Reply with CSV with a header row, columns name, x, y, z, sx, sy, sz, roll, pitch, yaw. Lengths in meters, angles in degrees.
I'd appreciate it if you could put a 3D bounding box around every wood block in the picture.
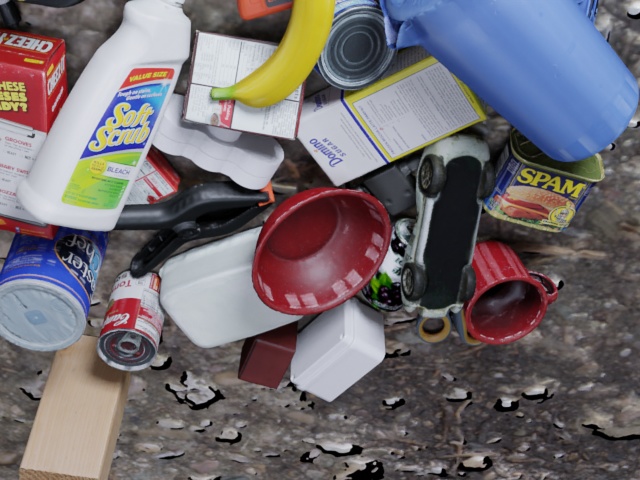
name,x,y,z,sx,sy,sz,roll,pitch,yaw
wood block,-0.289,0.221,1.280,0.091,0.206,0.090,8,132,-4

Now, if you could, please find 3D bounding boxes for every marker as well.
name,x,y,z,sx,sy,sz,roll,pitch,yaw
marker,-0.306,-0.250,0.987,0.020,0.020,0.121,-8,131,10

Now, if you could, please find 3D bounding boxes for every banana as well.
name,x,y,z,sx,sy,sz,roll,pitch,yaw
banana,-0.028,-0.178,0.943,0.069,0.037,0.198,10,137,-28

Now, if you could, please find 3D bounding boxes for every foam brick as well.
name,x,y,z,sx,sy,sz,roll,pitch,yaw
foam brick,-0.063,0.132,1.290,0.051,0.053,0.078,16,131,-10

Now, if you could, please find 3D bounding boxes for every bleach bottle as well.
name,x,y,z,sx,sy,sz,roll,pitch,yaw
bleach bottle,-0.195,-0.132,1.010,0.102,0.068,0.251,10,114,-46

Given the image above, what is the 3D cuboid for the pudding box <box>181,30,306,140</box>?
name,x,y,z,sx,sy,sz,roll,pitch,yaw
pudding box,-0.071,-0.148,1.024,0.113,0.039,0.090,9,97,-7

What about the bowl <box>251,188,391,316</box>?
name,x,y,z,sx,sy,sz,roll,pitch,yaw
bowl,-0.007,0.001,1.130,0.162,0.055,0.162,-16,131,-20

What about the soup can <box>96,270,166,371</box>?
name,x,y,z,sx,sy,sz,roll,pitch,yaw
soup can,-0.213,0.091,1.228,0.068,0.102,0.068,2,132,2

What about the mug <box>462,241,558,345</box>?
name,x,y,z,sx,sy,sz,roll,pitch,yaw
mug,0.204,0.053,1.177,0.117,0.081,0.093,-5,125,-11

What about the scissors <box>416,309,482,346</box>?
name,x,y,z,sx,sy,sz,roll,pitch,yaw
scissors,0.139,0.057,1.235,0.096,0.016,0.201,-17,129,16

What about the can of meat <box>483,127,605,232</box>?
name,x,y,z,sx,sy,sz,roll,pitch,yaw
can of meat,0.226,-0.060,1.099,0.102,0.057,0.084,15,133,-10

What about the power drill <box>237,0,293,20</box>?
name,x,y,z,sx,sy,sz,roll,pitch,yaw
power drill,-0.066,-0.286,0.914,0.184,0.057,0.187,-12,130,14

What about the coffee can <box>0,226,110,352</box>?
name,x,y,z,sx,sy,sz,roll,pitch,yaw
coffee can,-0.292,0.036,1.159,0.103,0.140,0.103,2,132,2

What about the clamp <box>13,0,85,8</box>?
name,x,y,z,sx,sy,sz,roll,pitch,yaw
clamp,-0.210,-0.252,0.962,0.172,0.039,0.120,-27,109,31

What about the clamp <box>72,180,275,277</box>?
name,x,y,z,sx,sy,sz,roll,pitch,yaw
clamp,-0.153,-0.024,1.139,0.210,0.036,0.164,-21,155,16

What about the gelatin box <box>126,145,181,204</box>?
name,x,y,z,sx,sy,sz,roll,pitch,yaw
gelatin box,-0.205,-0.068,1.135,0.089,0.030,0.073,-24,125,20

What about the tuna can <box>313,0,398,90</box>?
name,x,y,z,sx,sy,sz,roll,pitch,yaw
tuna can,0.030,-0.184,0.994,0.086,0.034,0.086,-12,125,-17

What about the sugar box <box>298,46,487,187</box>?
name,x,y,z,sx,sy,sz,roll,pitch,yaw
sugar box,0.067,-0.128,1.056,0.176,0.048,0.093,-21,127,25

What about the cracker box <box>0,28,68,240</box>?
name,x,y,z,sx,sy,sz,roll,pitch,yaw
cracker box,-0.339,-0.112,1.072,0.164,0.072,0.214,11,131,1

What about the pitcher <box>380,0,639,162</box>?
name,x,y,z,sx,sy,sz,roll,pitch,yaw
pitcher,0.184,-0.186,0.953,0.149,0.145,0.242,-25,130,38
